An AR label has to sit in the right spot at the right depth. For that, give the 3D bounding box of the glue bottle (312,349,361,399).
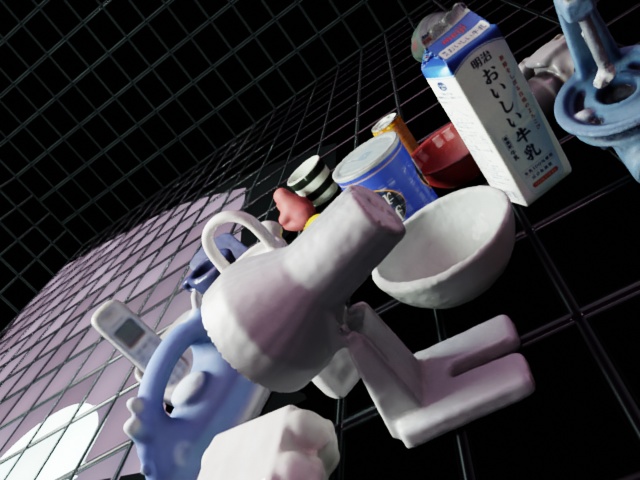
[{"bbox_3d":[-0.012,0.084,0.600,0.078,0.173,0.037,-48,22,-25],"label":"glue bottle"}]

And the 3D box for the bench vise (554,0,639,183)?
[{"bbox_3d":[0.282,-0.175,0.599,0.121,0.220,0.207,-35,20,7],"label":"bench vise"}]

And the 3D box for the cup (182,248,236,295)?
[{"bbox_3d":[-0.177,0.082,1.002,0.117,0.095,0.092,-29,22,24],"label":"cup"}]

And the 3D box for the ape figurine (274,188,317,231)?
[{"bbox_3d":[-0.055,-0.065,1.121,0.078,0.092,0.076,-41,20,-10],"label":"ape figurine"}]

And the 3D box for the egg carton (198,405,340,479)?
[{"bbox_3d":[-0.052,0.218,0.526,0.150,0.069,0.107,-29,21,22],"label":"egg carton"}]

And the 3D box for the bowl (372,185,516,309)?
[{"bbox_3d":[0.144,0.020,0.620,0.167,0.075,0.167,-33,20,14],"label":"bowl"}]

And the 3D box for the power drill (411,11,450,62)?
[{"bbox_3d":[0.226,-0.283,0.951,0.075,0.209,0.229,-36,20,6],"label":"power drill"}]

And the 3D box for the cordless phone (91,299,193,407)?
[{"bbox_3d":[-0.222,0.135,0.826,0.094,0.185,0.148,-16,29,46],"label":"cordless phone"}]

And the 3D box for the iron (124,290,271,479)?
[{"bbox_3d":[-0.155,0.182,0.673,0.118,0.142,0.258,-24,24,34],"label":"iron"}]

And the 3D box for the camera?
[{"bbox_3d":[0.316,-0.218,0.812,0.137,0.101,0.143,-38,20,-1],"label":"camera"}]

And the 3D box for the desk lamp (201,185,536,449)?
[{"bbox_3d":[0.036,0.069,0.490,0.203,0.214,0.118,-31,21,18],"label":"desk lamp"}]

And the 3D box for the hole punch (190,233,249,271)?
[{"bbox_3d":[-0.179,0.046,1.090,0.109,0.091,0.100,-43,21,-15],"label":"hole punch"}]

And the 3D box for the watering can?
[{"bbox_3d":[-0.083,0.038,0.791,0.101,0.194,0.172,-36,20,5],"label":"watering can"}]

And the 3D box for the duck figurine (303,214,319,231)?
[{"bbox_3d":[0.008,0.003,0.873,0.105,0.086,0.077,-42,20,-12],"label":"duck figurine"}]
